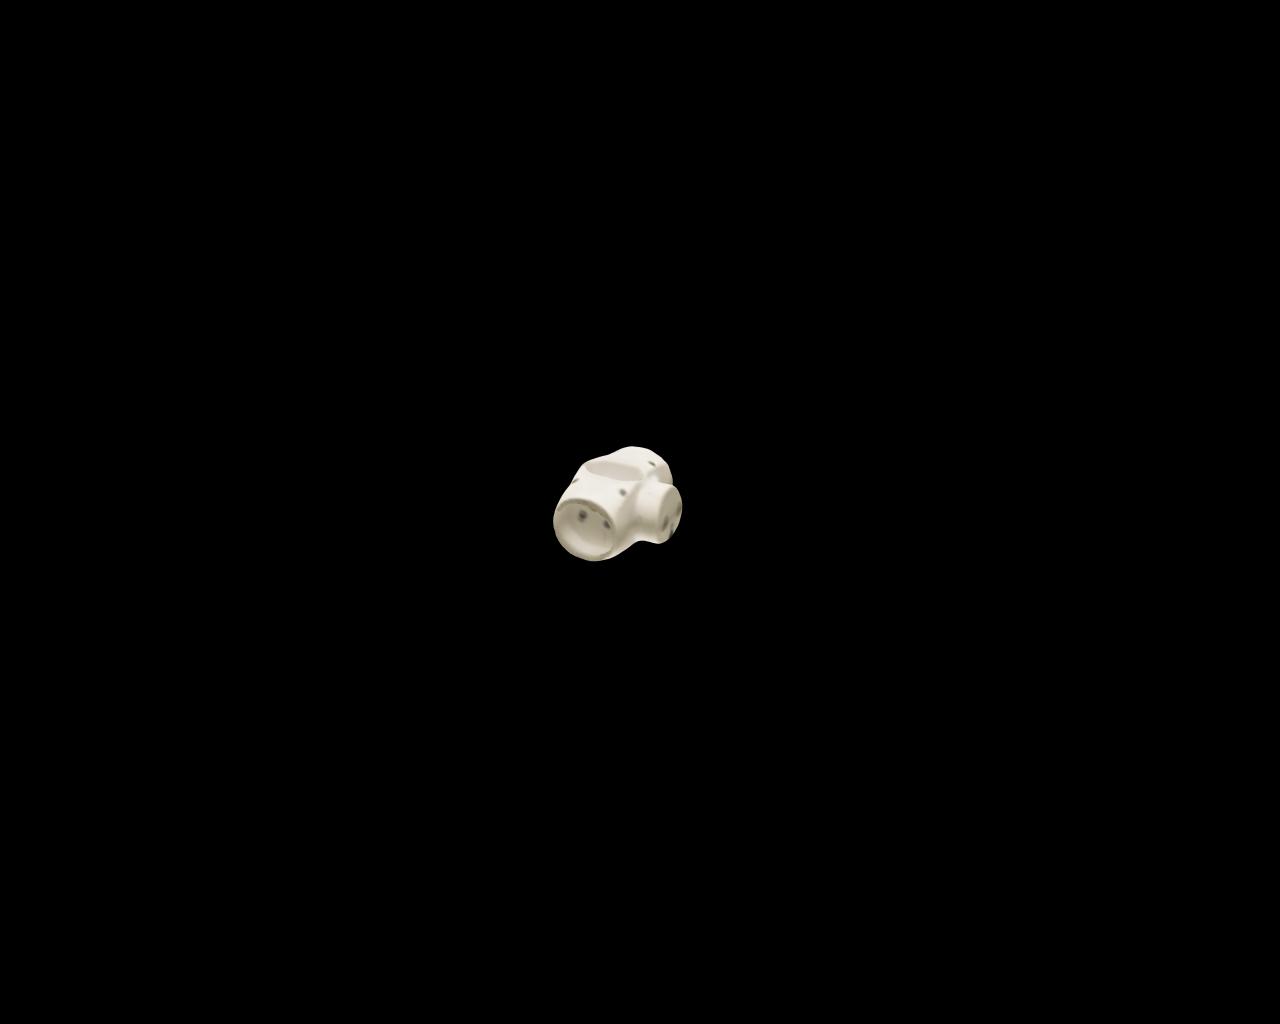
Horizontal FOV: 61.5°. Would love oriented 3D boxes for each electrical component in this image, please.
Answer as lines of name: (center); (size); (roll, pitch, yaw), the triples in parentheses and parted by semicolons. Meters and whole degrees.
electrical component: (0.001, -0.003, 0.650); (0.079, 0.043, 0.077); (14, 32, 24)
